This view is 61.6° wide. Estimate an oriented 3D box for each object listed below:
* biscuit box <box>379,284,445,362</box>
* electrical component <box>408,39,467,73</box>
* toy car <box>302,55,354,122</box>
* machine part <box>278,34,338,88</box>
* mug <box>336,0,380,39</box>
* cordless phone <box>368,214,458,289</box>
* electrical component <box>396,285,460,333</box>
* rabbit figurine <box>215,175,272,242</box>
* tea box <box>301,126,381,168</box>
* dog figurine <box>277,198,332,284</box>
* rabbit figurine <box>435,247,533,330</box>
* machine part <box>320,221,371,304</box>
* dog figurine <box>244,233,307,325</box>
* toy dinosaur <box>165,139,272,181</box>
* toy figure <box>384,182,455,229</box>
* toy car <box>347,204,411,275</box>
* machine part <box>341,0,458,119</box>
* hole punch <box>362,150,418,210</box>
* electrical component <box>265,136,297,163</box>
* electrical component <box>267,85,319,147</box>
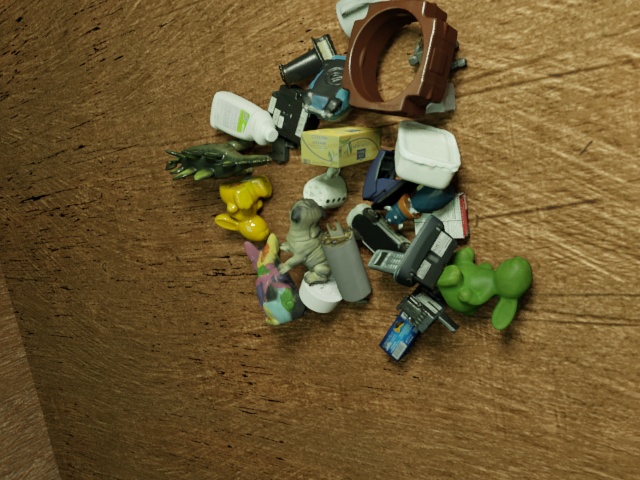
[{"bbox_3d":[0.208,0.179,1.195,0.059,0.063,0.202,40,124,20],"label":"biscuit box"},{"bbox_3d":[0.225,-0.357,1.041,0.102,0.045,0.078,-15,122,42],"label":"electrical component"},{"bbox_3d":[0.038,-0.308,1.151,0.109,0.161,0.102,23,160,24],"label":"toy car"},{"bbox_3d":[-0.026,-0.395,1.194,0.139,0.039,0.084,-28,92,9],"label":"machine part"},{"bbox_3d":[0.091,-0.465,1.074,0.107,0.109,0.080,-19,83,26],"label":"mug"},{"bbox_3d":[0.177,0.020,1.099,0.088,0.146,0.184,36,170,-22],"label":"cordless phone"},{"bbox_3d":[0.223,0.152,1.091,0.119,0.075,0.047,41,123,15],"label":"electrical component"},{"bbox_3d":[-0.198,-0.069,1.398,0.163,0.122,0.173,-8,118,31],"label":"rabbit figurine"},{"bbox_3d":[0.047,-0.199,1.137,0.098,0.169,0.068,12,110,32],"label":"tea box"},{"bbox_3d":[-0.004,-0.001,1.243,0.190,0.172,0.121,118,152,-42],"label":"dog figurine"},{"bbox_3d":[0.330,0.093,1.041,0.170,0.121,0.159,-16,100,41],"label":"rabbit figurine"},{"bbox_3d":[0.060,0.057,1.222,0.079,0.079,0.242,8,134,35],"label":"machine part"},{"bbox_3d":[-0.119,0.096,1.363,0.191,0.108,0.219,171,80,-78],"label":"dog figurine"},{"bbox_3d":[-0.258,-0.197,1.350,0.472,0.198,0.105,0,106,39],"label":"toy dinosaur"},{"bbox_3d":[0.198,-0.072,1.085,0.154,0.058,0.064,-26,76,41],"label":"toy figure"},{"bbox_3d":[0.142,0.002,1.199,0.202,0.056,0.073,45,119,17],"label":"toy car"},{"bbox_3d":[0.146,-0.336,1.011,0.202,0.087,0.200,20,103,42],"label":"machine part"},{"bbox_3d":[0.141,-0.124,1.119,0.116,0.142,0.092,-43,78,23],"label":"hole punch"},{"bbox_3d":[-0.098,-0.224,1.333,0.094,0.021,0.063,14,111,33],"label":"electrical component"},{"bbox_3d":[-0.062,-0.299,1.262,0.134,0.058,0.114,36,120,24],"label":"electrical component"}]
